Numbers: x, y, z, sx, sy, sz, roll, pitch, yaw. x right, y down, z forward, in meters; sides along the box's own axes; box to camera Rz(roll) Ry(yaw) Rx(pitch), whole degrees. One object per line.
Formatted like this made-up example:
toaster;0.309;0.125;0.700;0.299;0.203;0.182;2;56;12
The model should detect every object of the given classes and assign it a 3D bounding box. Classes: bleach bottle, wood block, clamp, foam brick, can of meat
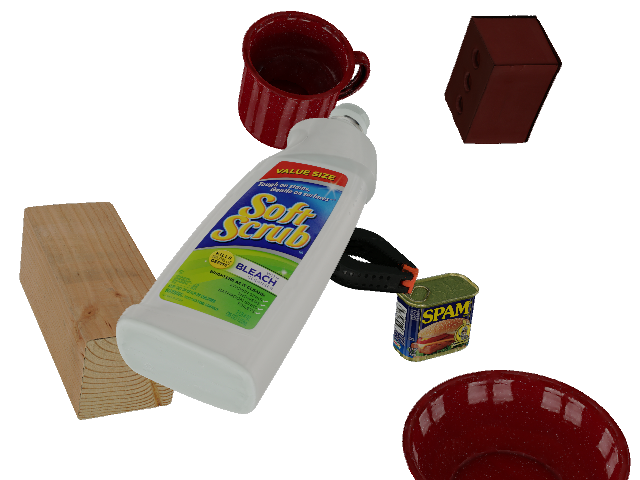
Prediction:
bleach bottle;-0.034;-0.007;0.730;0.103;0.250;0.068;21;-37;12
wood block;-0.208;0.058;0.992;0.090;0.091;0.206;-5;36;-29
clamp;0.003;0.010;1.169;0.210;0.036;0.164;27;36;16
foam brick;0.126;-0.113;0.751;0.051;0.053;0.078;-5;-38;-16
can of meat;0.140;0.095;1.319;0.101;0.084;0.057;-11;30;-25

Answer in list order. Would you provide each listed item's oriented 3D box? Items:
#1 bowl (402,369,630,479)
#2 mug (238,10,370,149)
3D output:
bowl;0.140;0.167;0.780;0.162;0.055;0.162;-1;35;0
mug;-0.014;-0.133;0.898;0.117;0.093;0.082;-15;-26;-20
